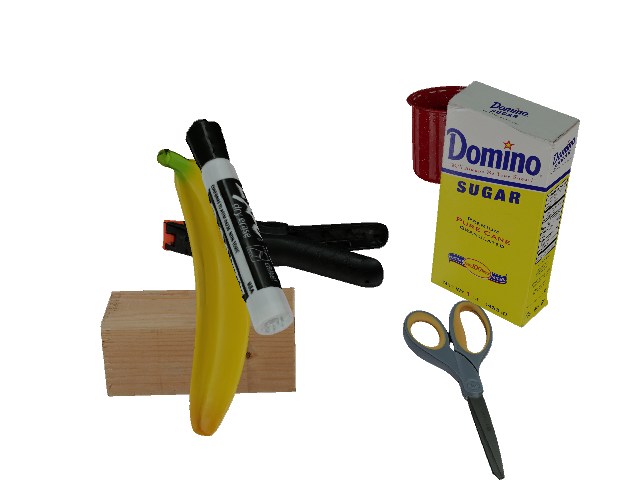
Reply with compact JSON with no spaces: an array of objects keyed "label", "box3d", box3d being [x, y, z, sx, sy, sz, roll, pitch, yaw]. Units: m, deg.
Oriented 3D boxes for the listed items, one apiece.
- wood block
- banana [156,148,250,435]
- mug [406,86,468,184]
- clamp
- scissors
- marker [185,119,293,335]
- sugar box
[{"label":"wood block","box3d":[-0.131,0.112,1.184,0.206,0.091,0.090,-1,24,-1]},{"label":"banana","box3d":[-0.075,0.029,0.712,0.037,0.198,0.069,6,20,40]},{"label":"mug","box3d":[0.145,-0.111,1.107,0.117,0.081,0.093,-20,29,-34]},{"label":"clamp","box3d":[-0.037,0.006,0.948,0.210,0.036,0.164,3,12,-2]},{"label":"scissors","box3d":[0.121,0.130,0.989,0.096,0.016,0.201,7,44,2]},{"label":"marker","box3d":[-0.041,-0.010,0.514,0.020,0.121,0.020,-17,-29,-10]},{"label":"sugar box","box3d":[0.138,-0.026,0.826,0.093,0.176,0.048,26,47,31]}]
